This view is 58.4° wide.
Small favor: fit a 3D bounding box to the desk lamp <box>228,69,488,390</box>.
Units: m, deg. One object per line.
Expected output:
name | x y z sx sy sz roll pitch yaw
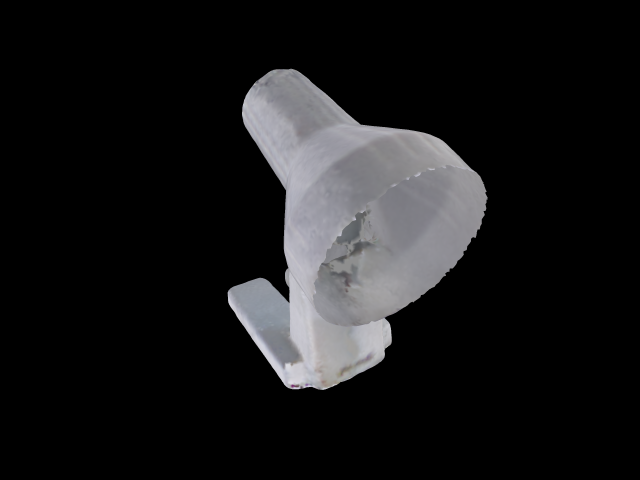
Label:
desk lamp | 0.004 0.001 0.400 0.118 0.214 0.202 -18 35 -26
